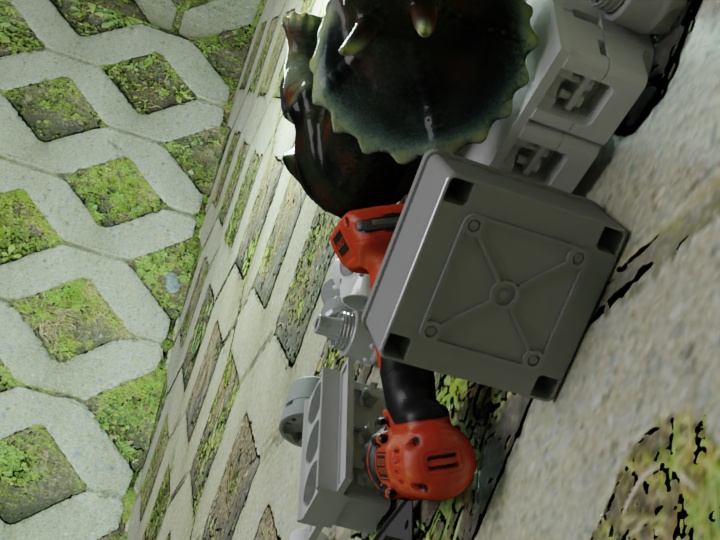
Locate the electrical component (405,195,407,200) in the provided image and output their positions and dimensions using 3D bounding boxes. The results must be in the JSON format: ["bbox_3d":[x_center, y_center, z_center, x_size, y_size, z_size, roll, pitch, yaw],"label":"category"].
[{"bbox_3d":[0.066,-0.055,0.792,0.045,0.055,0.045,-163,90,-77],"label":"electrical component"}]

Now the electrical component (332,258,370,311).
[{"bbox_3d":[0.000,0.000,0.992,0.079,0.044,0.077,-20,52,51],"label":"electrical component"}]

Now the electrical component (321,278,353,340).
[{"bbox_3d":[-0.015,0.038,1.031,0.055,0.045,0.045,-93,24,-54],"label":"electrical component"}]

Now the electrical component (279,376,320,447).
[{"bbox_3d":[-0.046,0.134,1.018,0.047,0.055,0.055,-81,15,-45],"label":"electrical component"}]

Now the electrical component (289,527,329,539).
[{"bbox_3d":[-0.046,0.250,0.903,0.065,0.044,0.044,-81,15,-49],"label":"electrical component"}]

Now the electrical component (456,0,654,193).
[{"bbox_3d":[0.108,-0.088,0.649,0.089,0.062,0.150,-87,19,-46],"label":"electrical component"}]

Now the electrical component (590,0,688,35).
[{"bbox_3d":[0.144,-0.156,0.586,0.043,0.062,0.043,-163,90,-77],"label":"electrical component"}]

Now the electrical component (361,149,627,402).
[{"bbox_3d":[0.071,0.004,0.586,0.056,0.109,0.108,-116,44,-68],"label":"electrical component"}]

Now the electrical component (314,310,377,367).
[{"bbox_3d":[-0.009,0.055,0.945,0.048,0.062,0.048,-163,90,-77],"label":"electrical component"}]

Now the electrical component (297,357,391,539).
[{"bbox_3d":[-0.009,0.141,0.837,0.121,0.063,0.078,-89,21,-50],"label":"electrical component"}]
